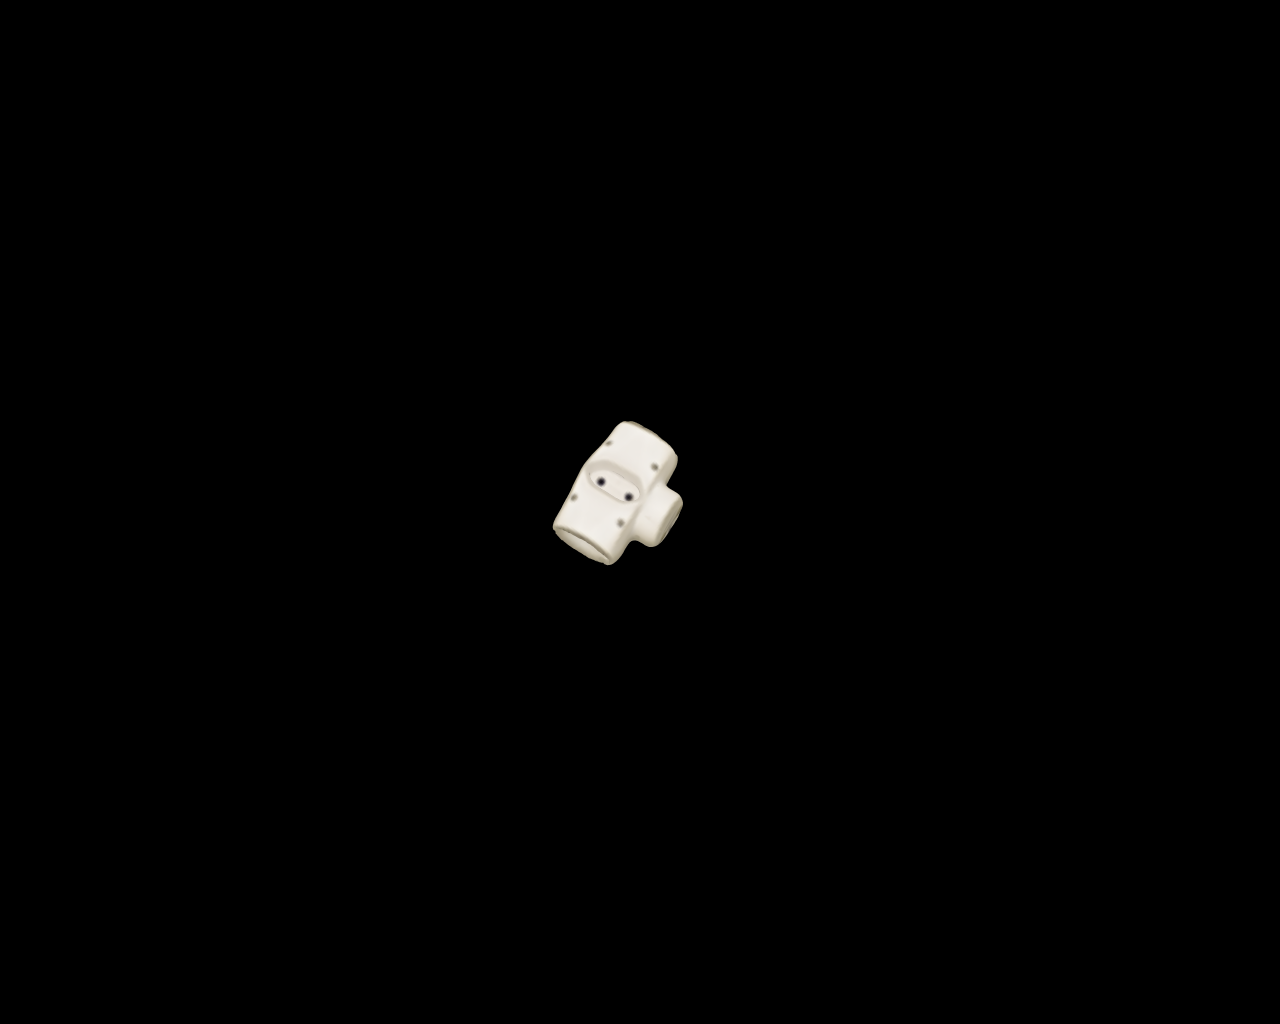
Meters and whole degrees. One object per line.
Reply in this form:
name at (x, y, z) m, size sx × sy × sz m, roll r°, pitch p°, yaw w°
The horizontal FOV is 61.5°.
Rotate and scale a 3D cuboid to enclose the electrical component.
electrical component at (0.001, -0.003, 0.650) m, size 0.079 × 0.077 × 0.043 m, roll 30°, pitch -15°, yaw 9°
